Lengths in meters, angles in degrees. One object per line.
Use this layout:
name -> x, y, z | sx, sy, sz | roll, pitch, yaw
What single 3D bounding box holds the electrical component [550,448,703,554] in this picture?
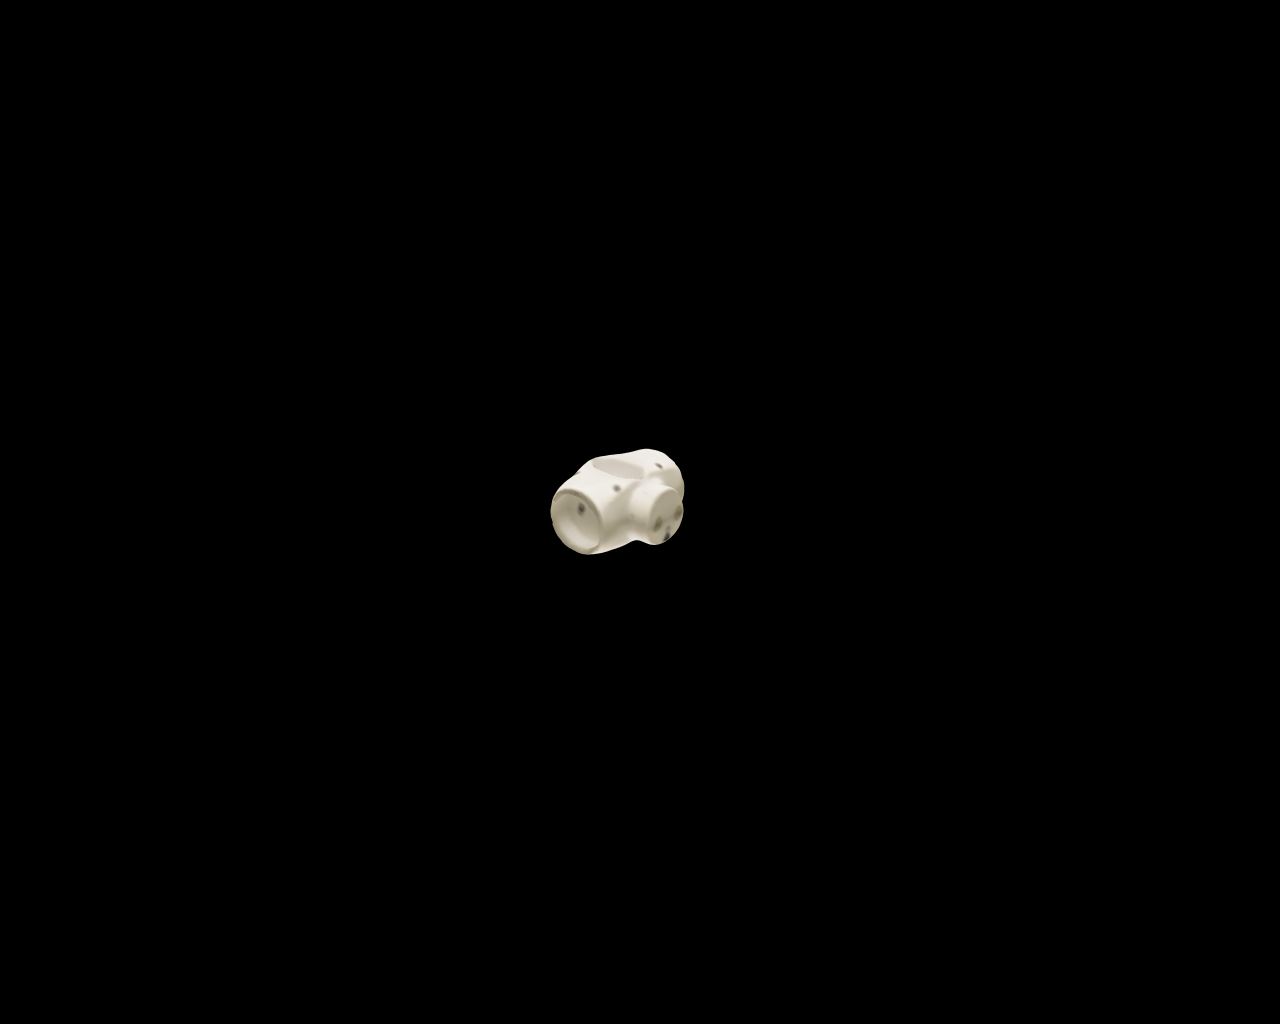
electrical component -> 0.001, -0.003, 0.650 | 0.079, 0.043, 0.077 | 21, 33, 36
